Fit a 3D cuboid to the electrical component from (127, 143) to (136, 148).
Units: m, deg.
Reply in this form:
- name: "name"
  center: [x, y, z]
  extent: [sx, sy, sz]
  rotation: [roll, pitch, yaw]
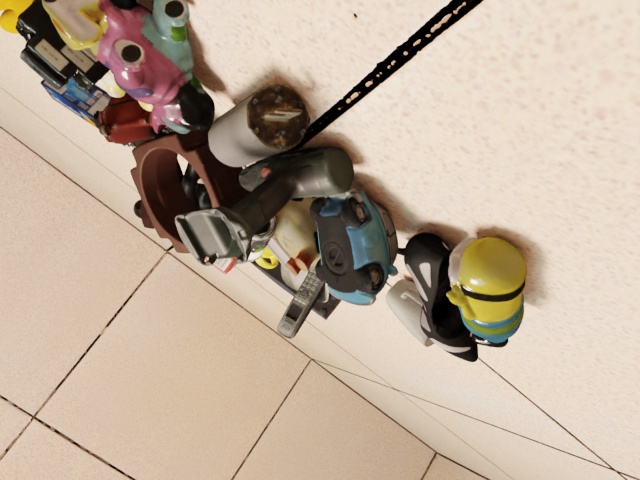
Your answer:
- name: "electrical component"
  center: [-0.391, -0.201, 1.176]
  extent: [0.078, 0.045, 0.102]
  rotation: [26, 161, 25]

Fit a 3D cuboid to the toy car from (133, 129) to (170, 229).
- name: "toy car"
  center: [-0.315, -0.123, 1.023]
  extent: [0.089, 0.202, 0.053]
  rotation: [6, -174, 44]

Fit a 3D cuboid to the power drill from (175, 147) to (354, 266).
- name: "power drill"
  center: [-0.081, -0.050, 0.691]
  extent: [0.232, 0.207, 0.085]
  rotation: [-3, 114, 43]

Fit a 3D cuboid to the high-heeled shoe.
- name: "high-heeled shoe"
  center: [0.188, 0.090, 0.741]
  extent: [0.248, 0.086, 0.145]
  rotation: [52, 168, -16]

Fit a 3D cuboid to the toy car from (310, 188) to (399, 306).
- name: "toy car"
  center: [0.054, 0.001, 0.737]
  extent: [0.109, 0.103, 0.161]
  rotation: [5, 109, 49]

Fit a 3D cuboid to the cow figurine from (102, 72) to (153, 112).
- name: "cow figurine"
  center: [-0.295, -0.261, 0.785]
  extent: [0.167, 0.068, 0.098]
  rotation: [31, 155, 8]

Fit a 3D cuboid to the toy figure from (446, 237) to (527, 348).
- name: "toy figure"
  center: [0.210, 0.065, 0.655]
  extent: [0.089, 0.082, 0.180]
  rotation: [-9, 135, 22]

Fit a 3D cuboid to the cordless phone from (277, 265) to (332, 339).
- name: "cordless phone"
  center: [-0.048, 0.106, 1.109]
  extent: [0.147, 0.184, 0.088]
  rotation: [21, 163, 40]

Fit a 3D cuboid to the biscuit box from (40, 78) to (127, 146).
- name: "biscuit box"
  center: [-0.461, -0.273, 1.086]
  extent: [0.203, 0.059, 0.062]
  rotation: [33, 164, 9]

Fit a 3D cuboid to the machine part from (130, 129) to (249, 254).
- name: "machine part"
  center: [-0.212, -0.085, 0.902]
  extent: [0.202, 0.087, 0.200]
  rotation: [-7, 110, 40]

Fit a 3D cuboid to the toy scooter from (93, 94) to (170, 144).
- name: "toy scooter"
  center: [-0.308, -0.195, 0.863]
  extent: [0.184, 0.135, 0.075]
  rotation: [17, 125, 44]

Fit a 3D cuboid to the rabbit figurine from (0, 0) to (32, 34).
- name: "rabbit figurine"
  center: [-0.443, -0.348, 0.754]
  extent: [0.173, 0.122, 0.162]
  rotation: [20, 171, -14]

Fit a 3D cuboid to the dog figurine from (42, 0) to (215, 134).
- name: "dog figurine"
  center: [-0.221, -0.221, 0.676]
  extent: [0.192, 0.108, 0.219]
  rotation: [33, 166, 4]

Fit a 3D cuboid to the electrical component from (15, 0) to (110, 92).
- name: "electrical component"
  center: [-0.316, -0.262, 0.693]
  extent: [0.114, 0.134, 0.058]
  rotation: [45, 161, -24]

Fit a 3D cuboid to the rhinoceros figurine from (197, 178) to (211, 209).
- name: "rhinoceros figurine"
  center: [-0.217, -0.067, 1.092]
  extent: [0.191, 0.112, 0.073]
  rotation: [35, 164, 31]

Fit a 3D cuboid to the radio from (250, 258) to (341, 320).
- name: "radio"
  center: [-0.059, 0.089, 1.252]
  extent: [0.229, 0.073, 0.131]
  rotation: [38, 173, -14]

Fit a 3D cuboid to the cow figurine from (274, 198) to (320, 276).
- name: "cow figurine"
  center: [-0.002, -0.003, 0.857]
  extent: [0.195, 0.127, 0.085]
  rotation: [52, 157, -3]

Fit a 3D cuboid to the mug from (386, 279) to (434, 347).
- name: "mug"
  center: [0.159, 0.112, 0.896]
  extent: [0.107, 0.081, 0.109]
  rotation: [37, 173, 32]

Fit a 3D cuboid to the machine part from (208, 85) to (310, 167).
- name: "machine part"
  center: [-0.082, -0.138, 0.677]
  extent: [0.079, 0.079, 0.243]
  rotation: [42, 162, -20]
